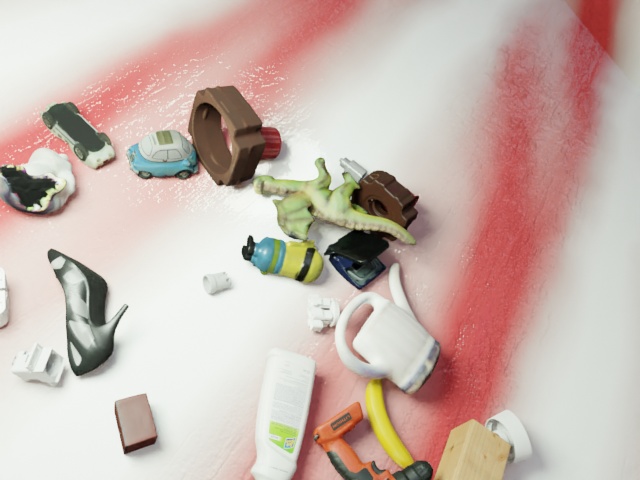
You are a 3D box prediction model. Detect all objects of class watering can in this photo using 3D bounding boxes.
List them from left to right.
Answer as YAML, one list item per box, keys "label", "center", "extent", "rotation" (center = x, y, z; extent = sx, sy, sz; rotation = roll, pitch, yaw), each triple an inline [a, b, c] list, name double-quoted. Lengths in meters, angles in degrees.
- label: "watering can"
  center: [0.169, 0.189, 1.121]
  extent: [0.225, 0.102, 0.354]
  rotation: [40, 41, 8]

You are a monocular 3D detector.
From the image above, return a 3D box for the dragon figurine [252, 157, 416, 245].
- label: "dragon figurine"
  center: [0.004, -0.061, 1.207]
  extent: [0.414, 0.119, 0.246]
  rotation: [35, 48, 25]

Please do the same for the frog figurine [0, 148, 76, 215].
- label: "frog figurine"
  center: [-0.577, -0.123, 1.058]
  extent: [0.137, 0.121, 0.162]
  rotation: [-5, 21, -16]
